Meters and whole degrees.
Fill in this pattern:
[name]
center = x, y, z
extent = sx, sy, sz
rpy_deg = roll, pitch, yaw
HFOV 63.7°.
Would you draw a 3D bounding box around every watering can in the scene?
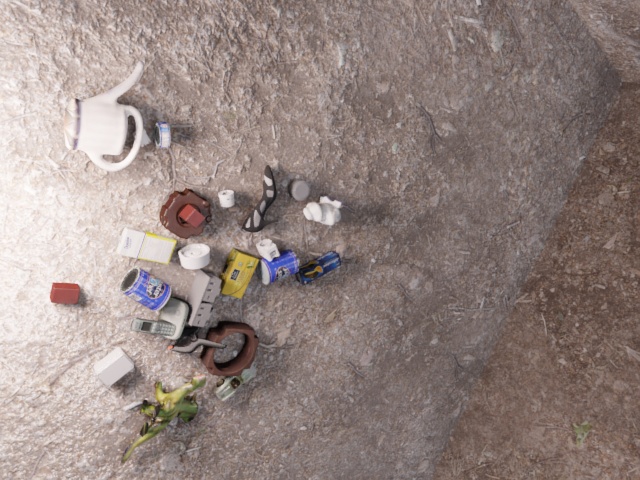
[watering can]
center = -0.645, -0.380, 1.553
extent = 0.224, 0.105, 0.344
rpy_deg = 2, 104, -35

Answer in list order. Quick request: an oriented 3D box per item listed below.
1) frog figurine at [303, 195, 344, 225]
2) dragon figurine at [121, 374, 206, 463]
[frog figurine]
center = 0.006, -0.104, 2.075
extent = 0.162, 0.138, 0.120
rpy_deg = -39, 156, -41
[dragon figurine]
center = -0.566, 0.671, 1.962
extent = 0.240, 0.124, 0.408
rpy_deg = 25, 99, -46
